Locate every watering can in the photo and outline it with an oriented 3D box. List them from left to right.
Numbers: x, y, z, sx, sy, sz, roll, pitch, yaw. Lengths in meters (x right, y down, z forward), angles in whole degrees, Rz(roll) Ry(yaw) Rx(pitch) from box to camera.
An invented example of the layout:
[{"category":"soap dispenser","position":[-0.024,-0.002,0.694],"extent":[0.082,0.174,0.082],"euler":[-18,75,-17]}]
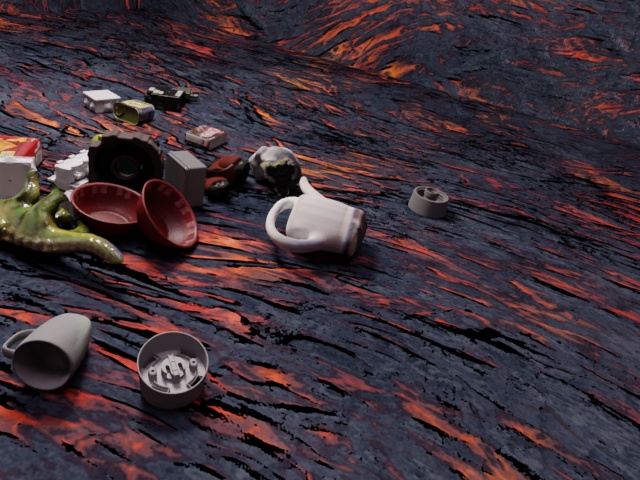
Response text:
[{"category":"watering can","position":[0.004,-0.061,1.213],"extent":[0.224,0.102,0.355],"euler":[15,31,5]}]

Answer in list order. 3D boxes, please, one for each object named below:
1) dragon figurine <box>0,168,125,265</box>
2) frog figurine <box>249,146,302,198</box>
[{"category":"dragon figurine","position":[-0.572,-0.004,0.962],"extent":[0.414,0.119,0.246],"euler":[30,51,33]},{"category":"frog figurine","position":[-0.123,-0.203,1.415],"extent":[0.136,0.122,0.162],"euler":[34,7,-29]}]
